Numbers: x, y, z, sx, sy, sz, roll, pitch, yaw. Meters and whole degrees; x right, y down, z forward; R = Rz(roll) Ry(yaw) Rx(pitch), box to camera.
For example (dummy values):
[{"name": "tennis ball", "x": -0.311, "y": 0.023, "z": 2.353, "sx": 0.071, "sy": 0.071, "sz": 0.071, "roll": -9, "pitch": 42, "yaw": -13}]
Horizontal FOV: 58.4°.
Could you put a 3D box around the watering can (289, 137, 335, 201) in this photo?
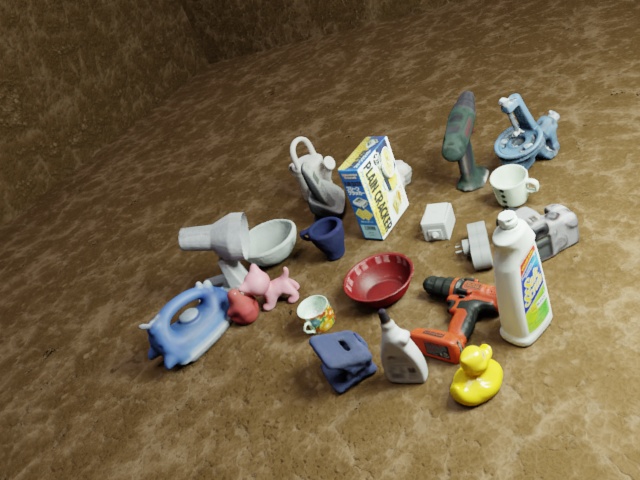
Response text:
[{"name": "watering can", "x": -0.027, "y": -0.220, "z": 1.715, "sx": 0.172, "sy": 0.194, "sz": 0.101, "roll": -9, "pitch": 34, "yaw": 23}]

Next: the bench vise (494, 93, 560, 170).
[{"name": "bench vise", "x": 0.506, "y": -0.282, "z": 1.430, "sx": 0.121, "sy": 0.220, "sz": 0.208, "roll": 9, "pitch": 44, "yaw": 42}]

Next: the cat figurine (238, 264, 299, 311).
[{"name": "cat figurine", "x": -0.125, "y": 0.104, "z": 1.366, "sx": 0.127, "sy": 0.118, "sz": 0.067, "roll": -21, "pitch": 32, "yaw": 5}]

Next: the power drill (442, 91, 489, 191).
[{"name": "power drill", "x": 0.373, "y": -0.243, "z": 1.470, "sx": 0.075, "sy": 0.209, "sz": 0.230, "roll": -3, "pitch": 37, "yaw": 30}]

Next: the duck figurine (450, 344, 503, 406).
[{"name": "duck figurine", "x": 0.258, "y": 0.221, "z": 0.967, "sx": 0.105, "sy": 0.086, "sz": 0.077, "roll": -37, "pitch": 34, "yaw": -21}]

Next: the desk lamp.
[{"name": "desk lamp", "x": -0.251, "y": 0.043, "z": 1.449, "sx": 0.203, "sy": 0.214, "sz": 0.118, "roll": -17, "pitch": 32, "yaw": 11}]

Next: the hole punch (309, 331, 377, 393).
[{"name": "hole punch", "x": 0.043, "y": 0.219, "z": 1.107, "sx": 0.101, "sy": 0.091, "sz": 0.108, "roll": -30, "pitch": 32, "yaw": -10}]

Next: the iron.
[{"name": "iron", "x": -0.304, "y": 0.176, "z": 1.353, "sx": 0.118, "sy": 0.142, "sz": 0.259, "roll": 11, "pitch": 46, "yaw": 43}]

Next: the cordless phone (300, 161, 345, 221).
[{"name": "cordless phone", "x": 0.001, "y": -0.156, "z": 1.608, "sx": 0.094, "sy": 0.185, "sz": 0.147, "roll": -16, "pitch": 32, "yaw": 13}]

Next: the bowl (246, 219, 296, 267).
[{"name": "bowl", "x": -0.132, "y": 0.020, "z": 1.539, "sx": 0.167, "sy": 0.075, "sz": 0.167, "roll": -17, "pitch": 32, "yaw": 11}]

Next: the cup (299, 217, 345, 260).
[{"name": "cup", "x": 0.013, "y": 0.005, "z": 1.445, "sx": 0.117, "sy": 0.095, "sz": 0.092, "roll": -10, "pitch": 34, "yaw": 22}]

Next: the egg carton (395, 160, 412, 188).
[{"name": "egg carton", "x": 0.182, "y": -0.175, "z": 1.628, "sx": 0.149, "sy": 0.069, "sz": 0.107, "roll": 1, "pitch": 39, "yaw": 35}]

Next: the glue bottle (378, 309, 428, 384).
[{"name": "glue bottle", "x": 0.135, "y": 0.186, "z": 1.016, "sx": 0.078, "sy": 0.173, "sz": 0.037, "roll": -5, "pitch": 36, "yaw": 28}]

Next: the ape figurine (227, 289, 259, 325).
[{"name": "ape figurine", "x": -0.190, "y": 0.152, "z": 1.361, "sx": 0.078, "sy": 0.092, "sz": 0.076, "roll": -31, "pitch": 32, "yaw": -11}]

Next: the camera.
[{"name": "camera", "x": 0.445, "y": -0.032, "z": 1.208, "sx": 0.143, "sy": 0.101, "sz": 0.136, "roll": -26, "pitch": 31, "yaw": -4}]
